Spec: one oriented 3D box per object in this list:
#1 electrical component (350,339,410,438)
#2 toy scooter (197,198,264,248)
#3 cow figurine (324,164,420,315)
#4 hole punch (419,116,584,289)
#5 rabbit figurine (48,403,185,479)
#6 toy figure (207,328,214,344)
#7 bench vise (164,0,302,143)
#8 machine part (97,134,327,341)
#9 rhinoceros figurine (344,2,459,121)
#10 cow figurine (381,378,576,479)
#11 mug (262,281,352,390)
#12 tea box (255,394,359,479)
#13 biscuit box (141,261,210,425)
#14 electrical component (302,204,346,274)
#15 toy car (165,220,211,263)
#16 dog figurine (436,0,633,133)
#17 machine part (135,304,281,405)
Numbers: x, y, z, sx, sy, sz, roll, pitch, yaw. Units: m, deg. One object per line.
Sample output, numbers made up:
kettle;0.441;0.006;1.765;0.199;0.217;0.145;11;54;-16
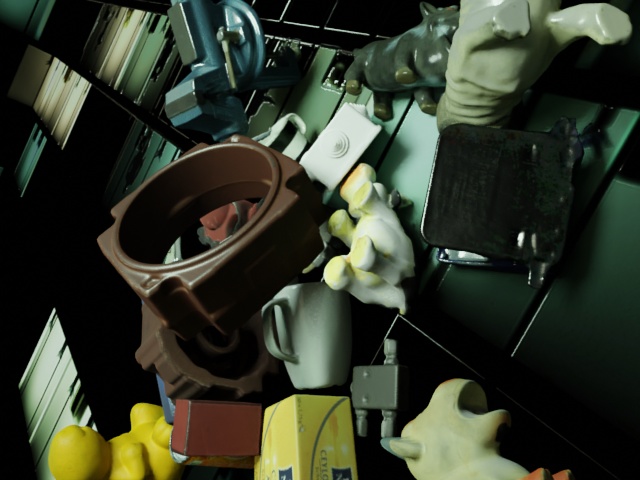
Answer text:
electrical component;0.057;0.144;0.524;0.063;0.021;0.094;-14;64;44
toy scooter;-0.119;-0.009;0.747;0.184;0.075;0.135;24;93;45
cow figurine;0.062;-0.007;0.545;0.068;0.098;0.167;-42;28;36
hole punch;0.153;-0.029;0.460;0.116;0.092;0.142;11;78;19
rabbit figurine;-0.279;0.293;0.714;0.122;0.173;0.162;21;86;46
toy figure;-0.171;0.172;0.733;0.064;0.058;0.154;134;137;-57
bench vise;-0.101;-0.227;0.730;0.129;0.240;0.223;-25;88;42
machine part;-0.112;-0.013;0.559;0.201;0.087;0.202;-42;43;-17
rhinoceros figurine;0.113;-0.198;0.581;0.190;0.073;0.112;-4;60;49
cow figurine;0.118;0.200;0.391;0.127;0.085;0.195;-23;58;33
mug;-0.011;0.101;0.560;0.081;0.109;0.107;-19;74;36
tea box;-0.014;0.242;0.510;0.098;0.068;0.170;-44;42;48
biscuit box;-0.175;0.131;0.679;0.059;0.062;0.203;-20;64;-2
electrical component;-0.002;-0.003;0.634;0.078;0.045;0.102;-60;41;12
toy car;-0.201;0.016;0.822;0.056;0.073;0.202;-38;49;31
dog figurine;0.146;-0.180;0.454;0.190;0.121;0.172;128;152;-77
machine part;-0.127;0.112;0.630;0.056;0.179;0.179;-41;47;33
